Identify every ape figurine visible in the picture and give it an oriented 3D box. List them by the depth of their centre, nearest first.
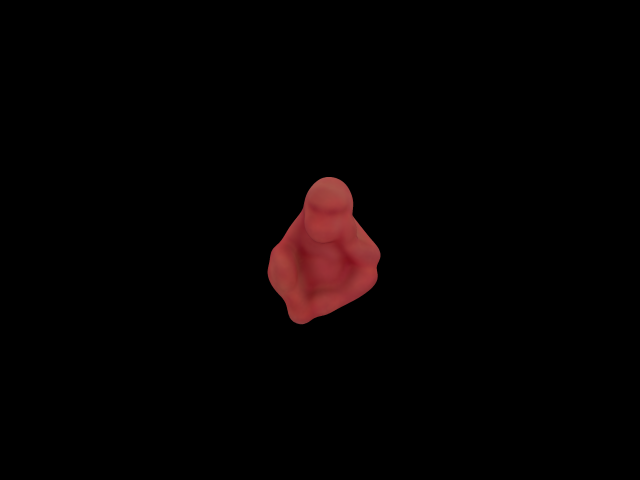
[{"bbox_3d":[0.004,0.001,0.400,0.077,0.092,0.076,3,26,7],"label":"ape figurine"}]
